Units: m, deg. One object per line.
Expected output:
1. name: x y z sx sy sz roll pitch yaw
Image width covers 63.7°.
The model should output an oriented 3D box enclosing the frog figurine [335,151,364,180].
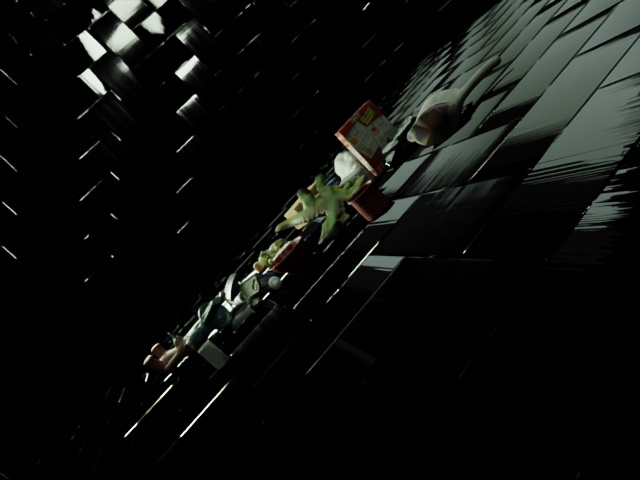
1. frog figurine: 0.120 -0.296 2.125 0.163 0.122 0.135 -86 8 -62

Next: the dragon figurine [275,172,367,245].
1. dragon figurine: 0.005 -0.085 1.684 0.405 0.121 0.248 -41 31 21

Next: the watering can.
1. watering can: 0.380 -0.395 1.506 0.342 0.103 0.229 -40 13 33
